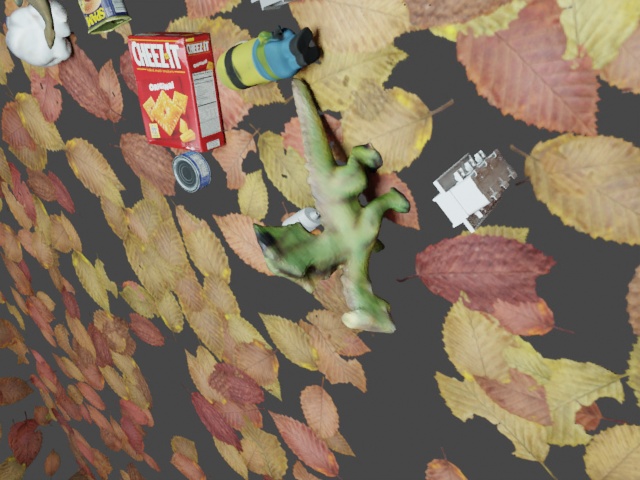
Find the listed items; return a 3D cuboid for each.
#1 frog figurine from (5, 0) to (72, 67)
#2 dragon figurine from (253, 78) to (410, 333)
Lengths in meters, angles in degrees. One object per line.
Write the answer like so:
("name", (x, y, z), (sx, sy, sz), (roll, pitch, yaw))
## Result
("frog figurine", (-0.609, -0.457, 1.142), (0.159, 0.125, 0.135), (-5, 144, 31))
("dragon figurine", (0.002, -0.040, 0.786), (0.409, 0.247, 0.120), (55, 140, -3))
